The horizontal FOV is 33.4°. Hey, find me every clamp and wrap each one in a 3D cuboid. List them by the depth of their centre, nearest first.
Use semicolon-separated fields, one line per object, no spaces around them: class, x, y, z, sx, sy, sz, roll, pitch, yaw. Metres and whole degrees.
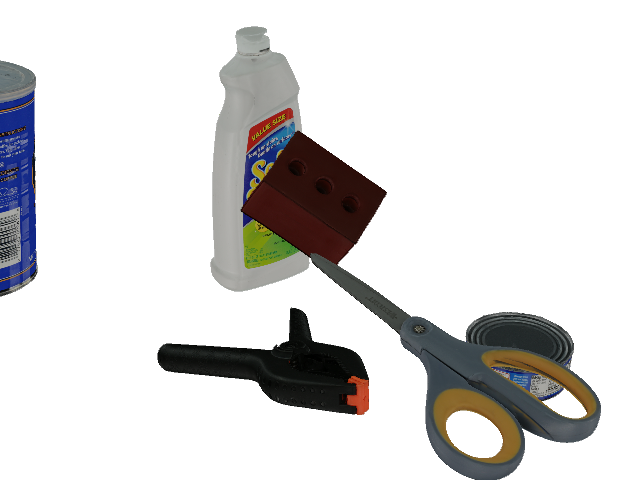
clamp;-0.022;0.107;0.960;0.210;0.036;0.164;13;22;43

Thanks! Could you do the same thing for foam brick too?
foam brick;-0.005;-0.027;0.739;0.078;0.053;0.051;34;-31;-3

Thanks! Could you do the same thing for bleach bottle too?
bleach bottle;-0.065;-0.080;1.038;0.102;0.251;0.068;-17;30;-25

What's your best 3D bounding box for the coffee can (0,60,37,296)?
coffee can;-0.243;-0.043;0.716;0.103;0.140;0.103;4;22;-2

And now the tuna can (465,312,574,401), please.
tuna can;0.159;0.094;0.860;0.086;0.034;0.086;1;28;-1

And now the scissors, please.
scissors;0.049;0.065;0.572;0.202;0.016;0.096;22;44;30
